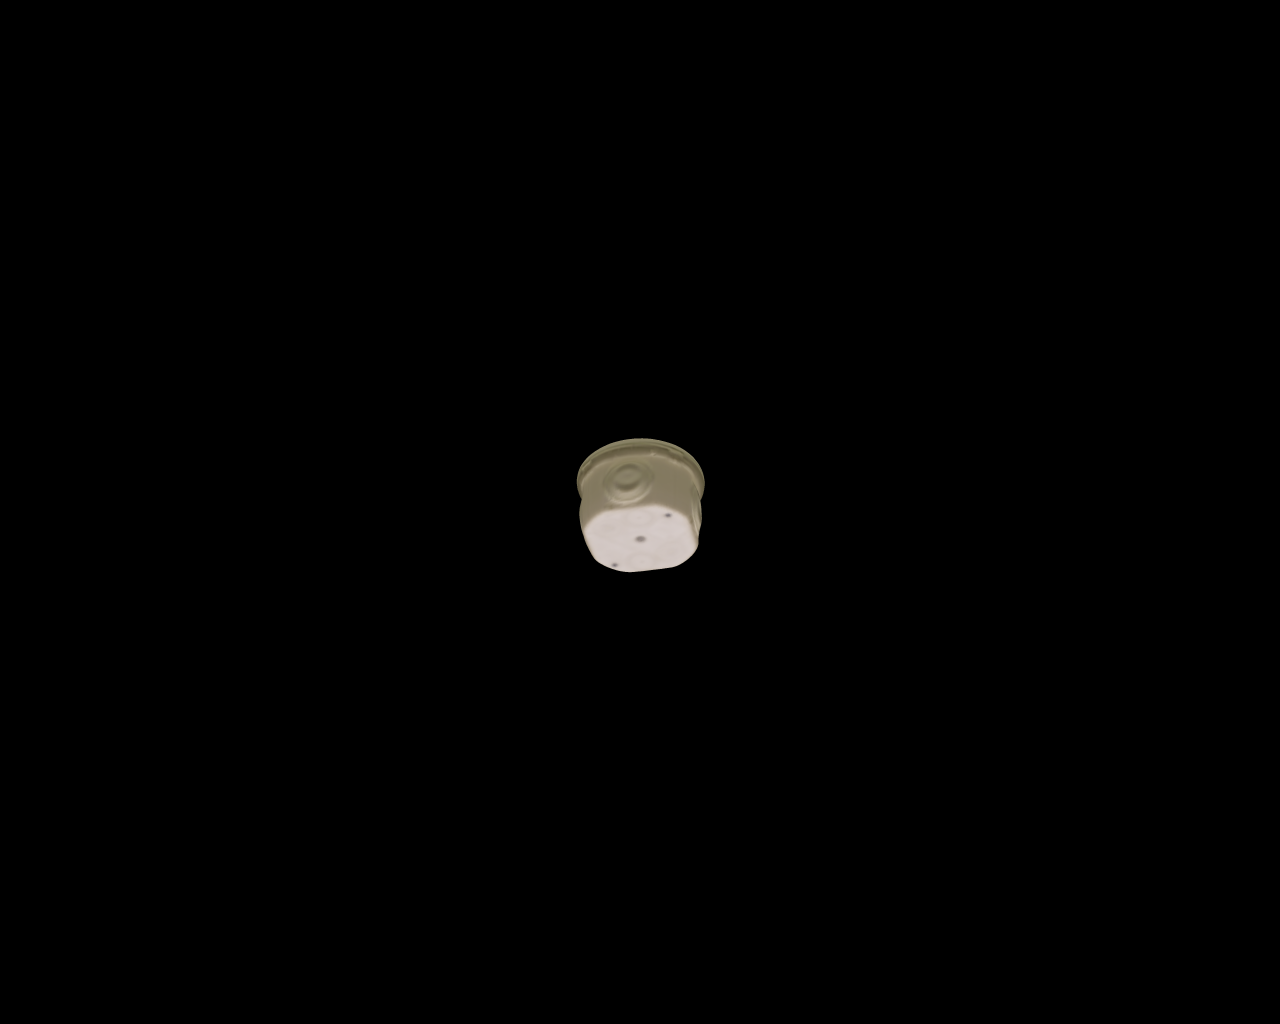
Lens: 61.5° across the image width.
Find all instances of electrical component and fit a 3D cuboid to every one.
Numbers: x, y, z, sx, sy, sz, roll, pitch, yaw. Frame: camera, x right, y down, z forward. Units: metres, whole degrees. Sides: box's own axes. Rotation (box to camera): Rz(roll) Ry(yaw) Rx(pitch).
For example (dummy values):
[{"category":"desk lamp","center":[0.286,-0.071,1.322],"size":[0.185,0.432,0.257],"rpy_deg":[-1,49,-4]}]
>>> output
[{"category":"electrical component","center":[0.001,-0.003,0.650],"size":[0.080,0.051,0.080],"rpy_deg":[0,-39,0]}]
